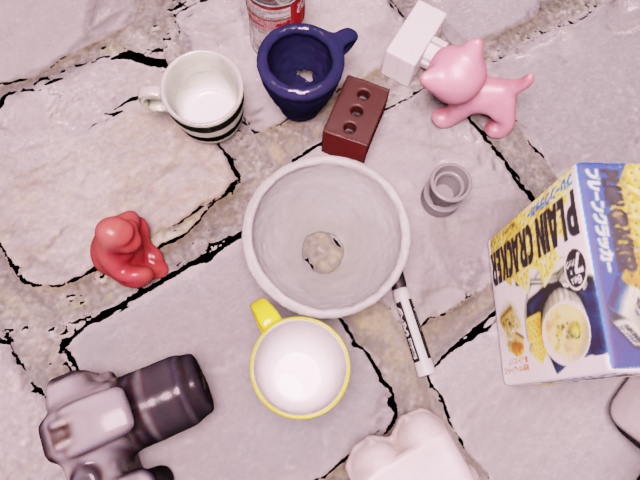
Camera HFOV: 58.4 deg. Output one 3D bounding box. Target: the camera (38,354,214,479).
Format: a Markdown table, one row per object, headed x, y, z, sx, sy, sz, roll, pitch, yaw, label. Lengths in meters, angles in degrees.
| x | y | z | sx | sy | sz | roll | pitch | yaw | label |
| --- | --- | --- | --- | --- | --- | --- | --- | --- | --- |
| -0.165 | 0.171 | 0.517 | 0.137 | 0.101 | 0.143 | -22 | 76 | -9 | camera |

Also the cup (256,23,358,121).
| x | y | z | sx | sy | sz | roll | pitch | yaw | label |
| --- | --- | --- | --- | --- | --- | --- | --- | --- | --- |
| -0.011 | -0.182 | 0.633 | 0.118 | 0.095 | 0.091 | -34 | 78 | -12 | cup |

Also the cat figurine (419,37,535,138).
| x | y | z | sx | sy | sz | roll | pitch | yaw | label |
| --- | --- | --- | --- | --- | --- | --- | --- | --- | --- |
| 0.168 | -0.172 | 0.628 | 0.128 | 0.118 | 0.067 | 7 | 73 | 0 | cat figurine |

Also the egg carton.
| x | y | z | sx | sy | sz | roll | pitch | yaw | label |
| --- | --- | --- | --- | --- | --- | --- | --- | --- | --- |
| 0.097 | 0.240 | 0.526 | 0.107 | 0.069 | 0.150 | -28 | 77 | -10 | egg carton |

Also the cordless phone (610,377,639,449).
| x | y | z | sx | sy | sz | roll | pitch | yaw | label |
| --- | --- | --- | --- | --- | --- | --- | --- | --- | --- |
| 0.365 | 0.139 | 0.509 | 0.094 | 0.185 | 0.148 | 43 | 76 | 10 | cordless phone |

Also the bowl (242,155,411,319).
| x | y | z | sx | sy | sz | roll | pitch | yaw | label |
| --- | --- | --- | --- | --- | --- | --- | --- | --- | --- |
| 0.005 | 0.002 | 0.590 | 0.167 | 0.075 | 0.167 | 1 | 73 | -3 | bowl |

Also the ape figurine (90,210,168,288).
| x | y | z | sx | sy | sz | roll | pitch | yaw | label |
| --- | --- | --- | --- | --- | --- | --- | --- | --- | --- |
| -0.196 | 0.005 | 0.570 | 0.076 | 0.092 | 0.078 | 6 | 73 | -1 | ape figurine |
